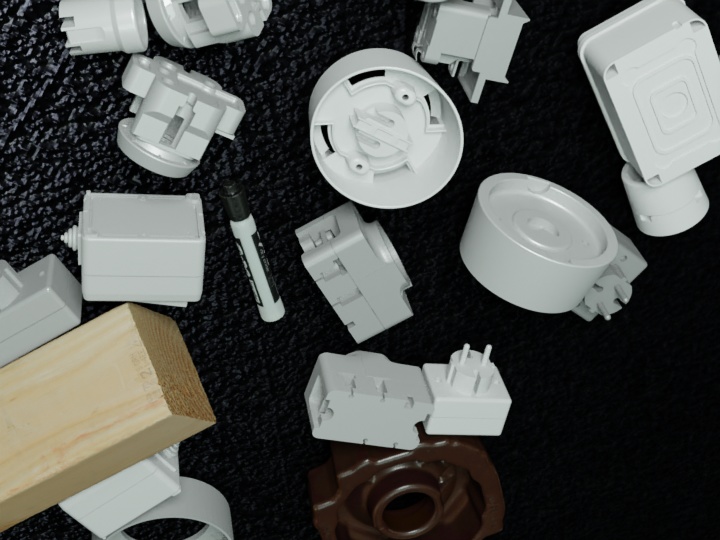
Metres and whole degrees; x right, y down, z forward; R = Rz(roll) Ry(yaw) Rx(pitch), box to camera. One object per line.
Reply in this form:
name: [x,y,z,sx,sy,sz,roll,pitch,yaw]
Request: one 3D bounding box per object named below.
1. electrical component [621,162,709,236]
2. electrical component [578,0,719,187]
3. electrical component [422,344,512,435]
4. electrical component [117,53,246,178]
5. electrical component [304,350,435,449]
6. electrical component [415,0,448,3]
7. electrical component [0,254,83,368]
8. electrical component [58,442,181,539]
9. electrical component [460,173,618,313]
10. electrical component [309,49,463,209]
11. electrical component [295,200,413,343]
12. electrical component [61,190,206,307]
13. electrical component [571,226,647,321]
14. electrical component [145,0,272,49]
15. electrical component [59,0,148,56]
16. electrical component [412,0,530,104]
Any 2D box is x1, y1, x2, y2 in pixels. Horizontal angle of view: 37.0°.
electrical component: [0.226,-0.061,0.803,0.055,0.055,0.047,-27,121,7]
electrical component: [0.208,-0.126,0.751,0.078,0.057,0.113,-28,125,7]
electrical component: [0.088,0.091,0.879,0.066,0.047,0.076,3,123,-14]
electrical component: [-0.123,-0.097,0.699,0.078,0.058,0.057,21,114,-24]
electrical component: [0.006,0.103,0.864,0.089,0.055,0.050,10,121,-19]
electrical component: [0.042,-0.200,0.665,0.078,0.057,0.058,-30,125,8]
electrical component: [-0.252,0.019,0.757,0.083,0.047,0.075,-28,124,8]
electrical component: [-0.188,0.155,0.853,0.096,0.061,0.061,-33,124,10]
electrical component: [0.125,-0.015,0.782,0.108,0.108,0.060,10,127,-18]
electrical component: [0.014,-0.097,0.724,0.099,0.064,0.099,-6,126,-8]
electrical component: [0.000,0.000,0.796,0.056,0.050,0.089,-28,125,7]
electrical component: [-0.157,-0.013,0.745,0.096,0.061,0.061,1,124,-13]
electrical component: [0.184,0.009,0.826,0.047,0.076,0.065,31,113,-28]
electrical component: [-0.093,-0.167,0.651,0.057,0.078,0.058,-9,128,20]
electrical component: [-0.158,-0.152,0.665,0.046,0.040,0.040,-7,125,0]
electrical component: [0.071,-0.157,0.710,0.064,0.042,0.081,8,121,-13]
